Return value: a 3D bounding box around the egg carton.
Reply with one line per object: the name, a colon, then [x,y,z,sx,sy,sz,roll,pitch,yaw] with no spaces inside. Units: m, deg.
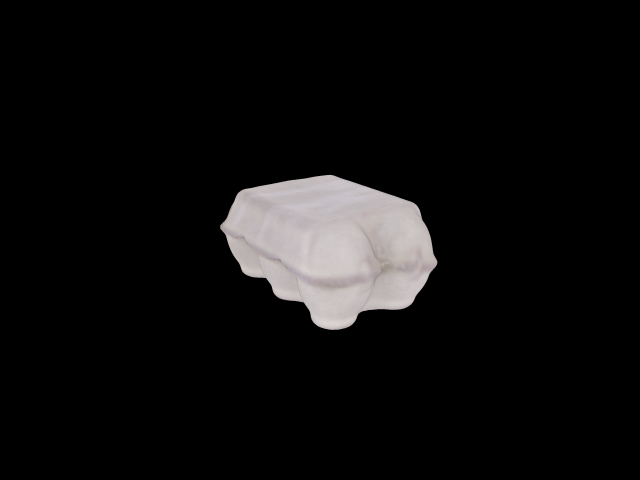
egg carton: [0.004,0.001,0.400,0.107,0.069,0.149,-14,24,-33]
